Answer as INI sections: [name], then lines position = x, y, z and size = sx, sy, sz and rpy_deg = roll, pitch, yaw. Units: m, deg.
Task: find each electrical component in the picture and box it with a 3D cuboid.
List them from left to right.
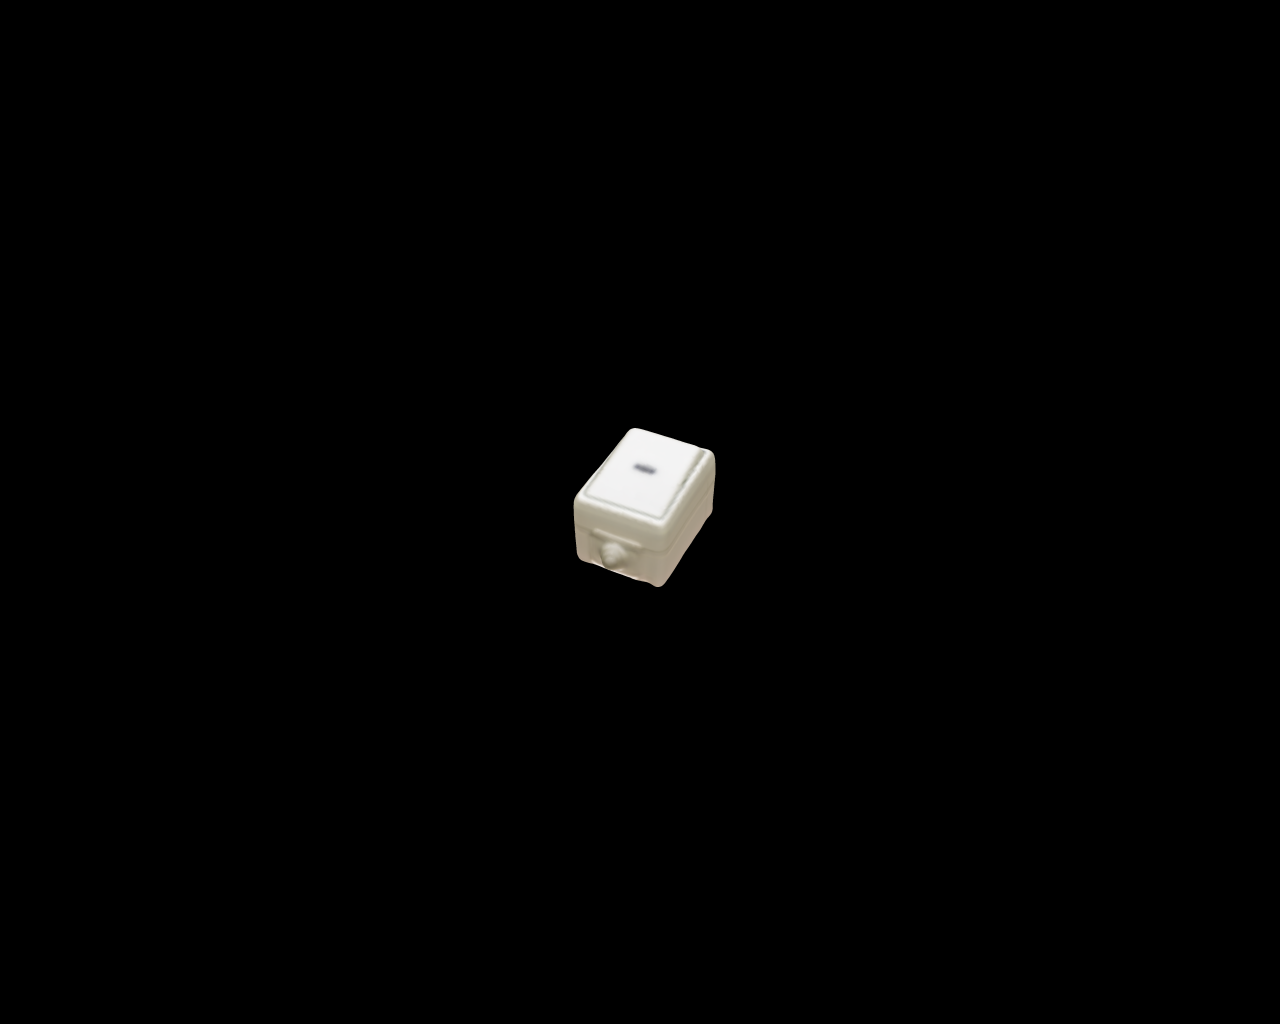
[electrical component]
position = 0.001, -0.003, 0.650
size = 0.062, 0.061, 0.096
rpy_deg = 19, 46, 19
